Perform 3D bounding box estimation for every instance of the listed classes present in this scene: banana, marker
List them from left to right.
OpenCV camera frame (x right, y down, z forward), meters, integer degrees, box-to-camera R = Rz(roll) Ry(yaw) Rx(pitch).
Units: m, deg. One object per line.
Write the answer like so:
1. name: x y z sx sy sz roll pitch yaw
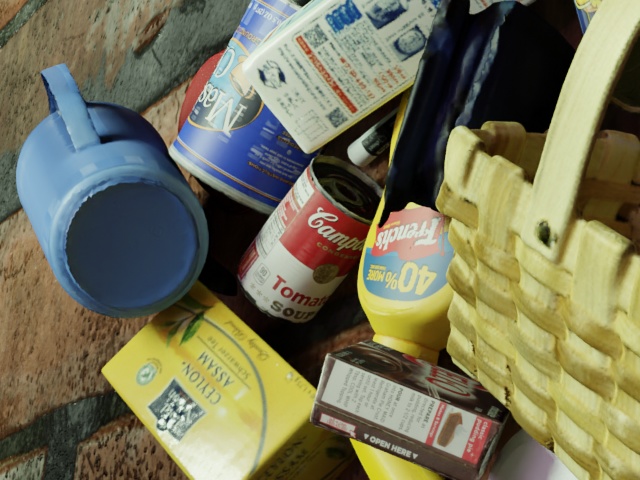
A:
1. marker: 0.063 -0.088 0.726 0.121 0.020 0.020 -37 46 40
2. banana: 0.057 0.141 0.590 0.198 0.037 0.069 -132 23 -60

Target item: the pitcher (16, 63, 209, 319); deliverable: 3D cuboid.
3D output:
1. pitcher: -0.163 -0.035 0.812 0.145 0.149 0.243 -63 22 5

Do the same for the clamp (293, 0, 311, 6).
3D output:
1. clamp: 0.035 -0.248 0.827 0.210 0.036 0.164 -2 70 52

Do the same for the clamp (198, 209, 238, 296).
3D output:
1. clamp: -0.109 0.020 0.903 0.120 0.039 0.171 -42 43 35

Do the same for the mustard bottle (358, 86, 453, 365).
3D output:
1. mustard bottle: 0.068 0.001 0.641 0.096 0.058 0.191 10 83 49

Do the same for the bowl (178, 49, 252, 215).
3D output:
1. bowl: -0.073 -0.105 0.898 0.162 0.055 0.162 -29 52 46

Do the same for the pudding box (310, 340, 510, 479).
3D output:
1. pudding box: 0.051 0.086 0.553 0.090 0.113 0.039 19 95 13

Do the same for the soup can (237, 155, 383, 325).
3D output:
1. soup can: -0.005 0.001 0.738 0.102 0.068 0.068 -52 38 27

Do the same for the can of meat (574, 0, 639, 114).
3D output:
1. can of meat: 0.180 -0.129 0.548 0.102 0.057 0.084 -38 44 40

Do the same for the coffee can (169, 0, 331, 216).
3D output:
1. coffee can: -0.034 -0.101 0.786 0.140 0.102 0.103 -60 35 9
